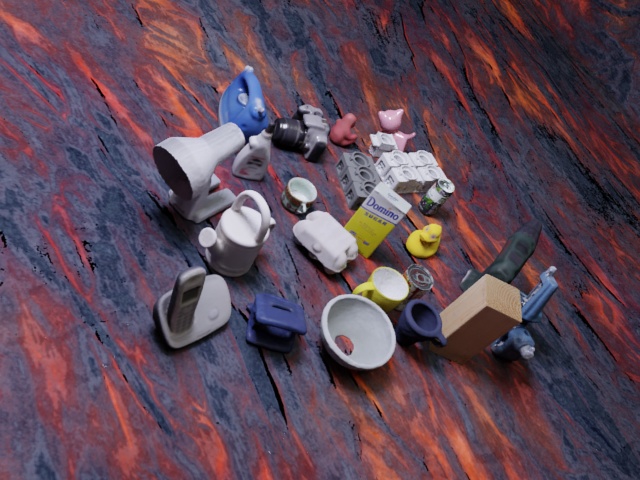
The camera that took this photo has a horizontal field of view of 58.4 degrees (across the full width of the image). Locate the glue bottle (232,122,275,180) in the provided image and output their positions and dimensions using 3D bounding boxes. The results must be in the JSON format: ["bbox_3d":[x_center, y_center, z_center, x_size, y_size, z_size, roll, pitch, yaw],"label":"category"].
[{"bbox_3d":[-0.140,-0.207,1.307,0.078,0.173,0.037,5,52,-27],"label":"glue bottle"}]

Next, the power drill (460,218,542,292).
[{"bbox_3d":[0.447,0.059,1.416,0.075,0.208,0.230,40,45,5],"label":"power drill"}]

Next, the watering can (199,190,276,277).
[{"bbox_3d":[-0.156,-0.015,1.125,0.101,0.194,0.173,38,45,2],"label":"watering can"}]

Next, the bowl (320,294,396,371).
[{"bbox_3d":[0.066,0.199,1.168,0.168,0.074,0.167,17,48,-19],"label":"bowl"}]

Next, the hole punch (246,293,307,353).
[{"bbox_3d":[-0.083,0.149,1.107,0.109,0.091,0.101,18,47,-17],"label":"hole punch"}]

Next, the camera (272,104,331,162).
[{"bbox_3d":[-0.051,-0.292,1.482,0.137,0.100,0.143,7,51,-26],"label":"camera"}]

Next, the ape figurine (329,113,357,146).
[{"bbox_3d":[0.070,-0.309,1.575,0.076,0.092,0.077,-11,61,-37],"label":"ape figurine"}]

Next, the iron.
[{"bbox_3d":[-0.182,-0.350,1.421,0.119,0.141,0.258,4,53,-28],"label":"iron"}]

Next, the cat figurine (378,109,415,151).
[{"bbox_3d":[0.216,-0.322,1.655,0.128,0.117,0.067,35,44,0],"label":"cat figurine"}]

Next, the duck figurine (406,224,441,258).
[{"bbox_3d":[0.278,-0.008,1.456,0.105,0.086,0.077,-21,67,-40],"label":"duck figurine"}]

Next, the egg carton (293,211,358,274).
[{"bbox_3d":[0.012,0.005,1.298,0.150,0.069,0.107,43,45,7],"label":"egg carton"}]

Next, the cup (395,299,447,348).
[{"bbox_3d":[0.213,0.199,1.242,0.117,0.095,0.092,47,46,11],"label":"cup"}]

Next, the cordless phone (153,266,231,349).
[{"bbox_3d":[-0.210,0.099,1.006,0.148,0.185,0.094,-28,71,-42],"label":"cordless phone"}]

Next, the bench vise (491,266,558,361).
[{"bbox_3d":[0.494,0.174,1.342,0.122,0.219,0.207,5,52,-28],"label":"bench vise"}]

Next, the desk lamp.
[{"bbox_3d":[-0.242,-0.138,1.160,0.118,0.213,0.204,45,45,10],"label":"desk lamp"}]
